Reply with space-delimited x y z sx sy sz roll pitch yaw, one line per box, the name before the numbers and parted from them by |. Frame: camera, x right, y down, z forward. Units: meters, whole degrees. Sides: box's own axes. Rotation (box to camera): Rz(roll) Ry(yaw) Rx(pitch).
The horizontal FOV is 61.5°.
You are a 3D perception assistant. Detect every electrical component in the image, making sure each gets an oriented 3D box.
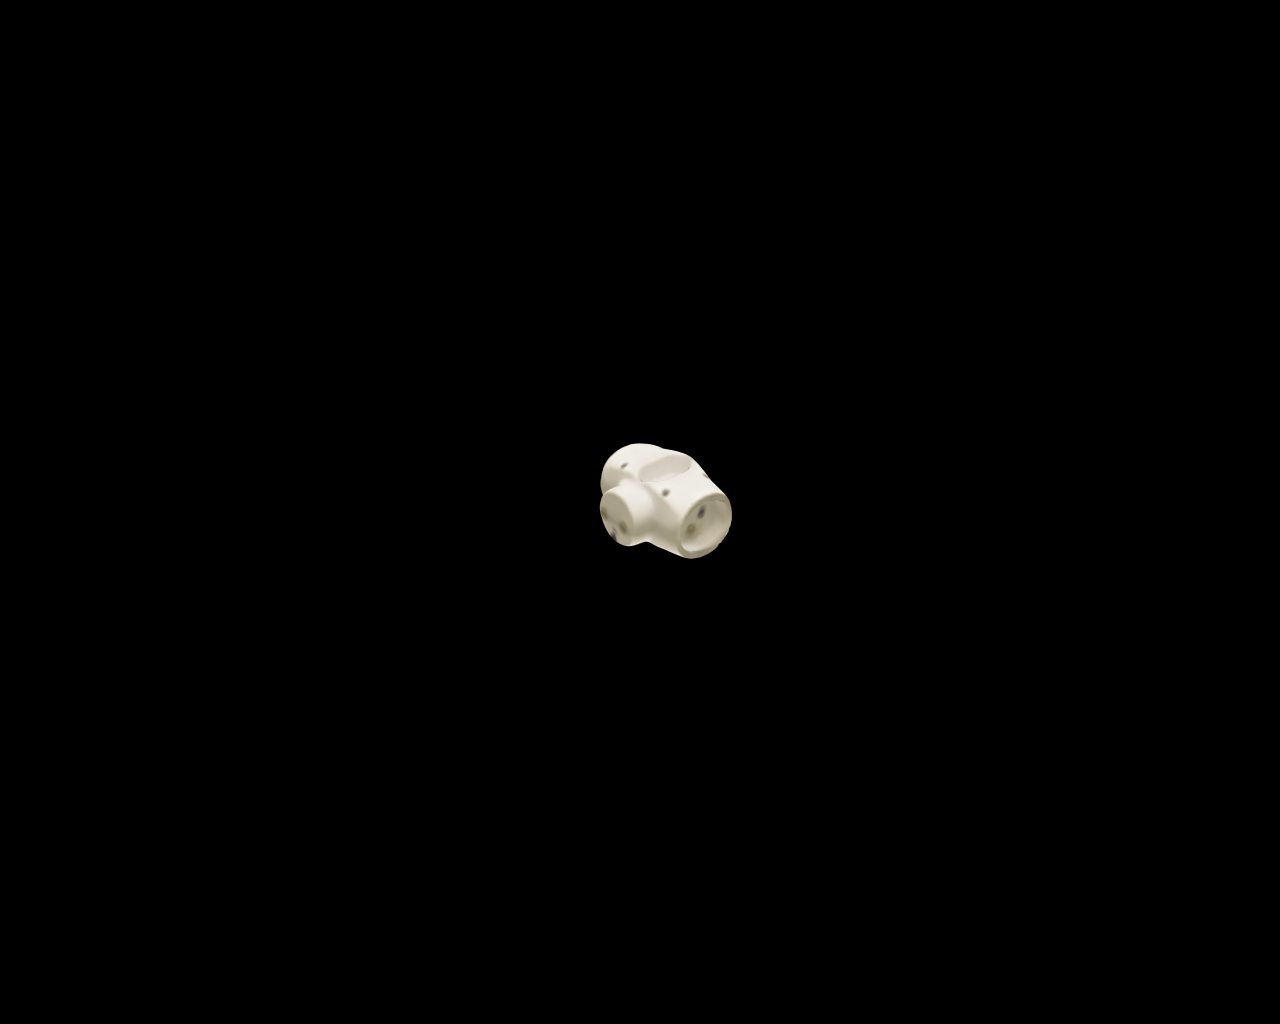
electrical component | 0.001 -0.003 0.650 0.079 0.043 0.077 -22 40 -30
